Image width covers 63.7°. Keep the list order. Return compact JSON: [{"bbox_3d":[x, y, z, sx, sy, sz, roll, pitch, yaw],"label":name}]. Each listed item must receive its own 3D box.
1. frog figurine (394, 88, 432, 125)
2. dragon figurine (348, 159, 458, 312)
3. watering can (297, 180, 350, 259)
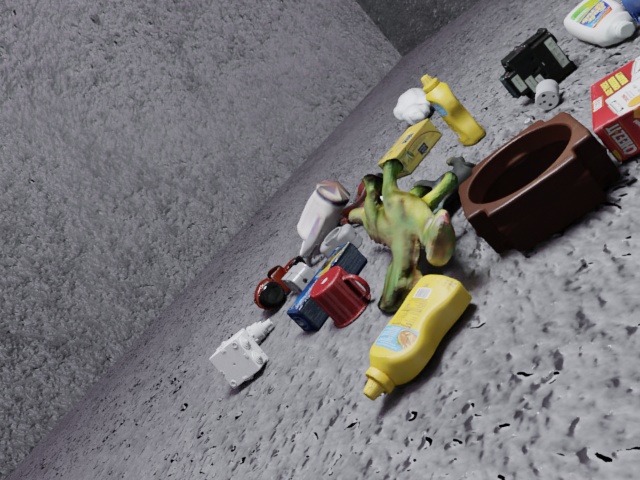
[{"bbox_3d":[0.311,-0.445,1.739,0.136,0.121,0.162,-13,16,30],"label":"frog figurine"},{"bbox_3d":[0.123,0.004,0.902,0.405,0.122,0.247,142,143,-66],"label":"dragon figurine"},{"bbox_3d":[0.005,-0.075,1.498,0.353,0.104,0.221,-74,10,-70],"label":"watering can"}]
